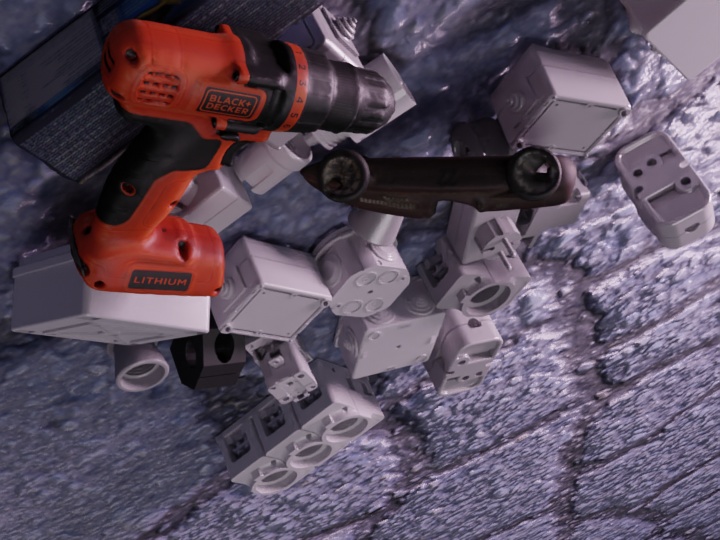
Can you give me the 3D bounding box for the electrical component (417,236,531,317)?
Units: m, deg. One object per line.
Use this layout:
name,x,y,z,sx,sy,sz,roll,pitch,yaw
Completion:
electrical component,0.109,0.007,1.008,0.089,0.055,0.050,2,138,-36

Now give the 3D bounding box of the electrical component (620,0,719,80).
electrical component,0.256,-0.204,0.814,0.100,0.048,0.100,-41,144,22

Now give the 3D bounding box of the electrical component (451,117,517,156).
electrical component,0.108,-0.103,0.864,0.062,0.048,0.048,-22,148,-18

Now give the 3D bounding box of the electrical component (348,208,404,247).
electrical component,0.024,-0.057,0.876,0.044,0.044,0.065,4,133,-38

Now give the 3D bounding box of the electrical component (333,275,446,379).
electrical component,0.028,0.056,1.030,0.100,0.048,0.099,-12,145,-20

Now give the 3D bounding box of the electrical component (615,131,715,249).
electrical component,0.277,-0.070,0.975,0.054,0.095,0.059,-29,147,6

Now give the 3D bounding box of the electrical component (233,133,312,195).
electrical component,-0.064,-0.082,0.783,0.046,0.040,0.040,-36,146,26

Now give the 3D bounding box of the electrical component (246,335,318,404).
electrical component,-0.071,0.085,0.992,0.042,0.063,0.081,-27,148,5

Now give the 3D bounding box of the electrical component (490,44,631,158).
electrical component,0.148,-0.132,0.830,0.096,0.061,0.061,3,145,-31

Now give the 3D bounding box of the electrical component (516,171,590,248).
electrical component,0.167,-0.063,0.962,0.064,0.042,0.081,-12,146,-26

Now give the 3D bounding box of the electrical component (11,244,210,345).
electrical component,-0.182,0.020,0.790,0.109,0.056,0.109,12,164,-44

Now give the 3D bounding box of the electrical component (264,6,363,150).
electrical component,-0.045,-0.137,0.695,0.096,0.061,0.061,-36,146,16

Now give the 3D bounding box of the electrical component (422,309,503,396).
electrical component,0.100,0.077,1.099,0.054,0.059,0.095,-10,145,-22

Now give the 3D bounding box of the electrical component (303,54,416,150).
electrical component,-0.005,-0.114,0.771,0.081,0.043,0.043,-32,147,11

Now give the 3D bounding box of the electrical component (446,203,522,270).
electrical component,0.116,-0.034,0.936,0.047,0.075,0.083,-15,146,-16

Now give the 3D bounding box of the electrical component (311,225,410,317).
electrical component,0.000,0.000,0.930,0.080,0.051,0.080,-17,146,-12

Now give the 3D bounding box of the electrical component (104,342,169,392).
electrical component,-0.188,0.067,0.894,0.045,0.055,0.045,-18,146,-12

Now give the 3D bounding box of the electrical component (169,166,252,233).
electrical component,-0.129,-0.057,0.766,0.066,0.047,0.077,-35,146,15

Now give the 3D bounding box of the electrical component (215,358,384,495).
electrical component,-0.061,0.167,1.116,0.150,0.061,0.089,-39,145,20

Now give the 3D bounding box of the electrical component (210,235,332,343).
electrical component,-0.083,0.014,0.885,0.096,0.061,0.061,13,131,-45
